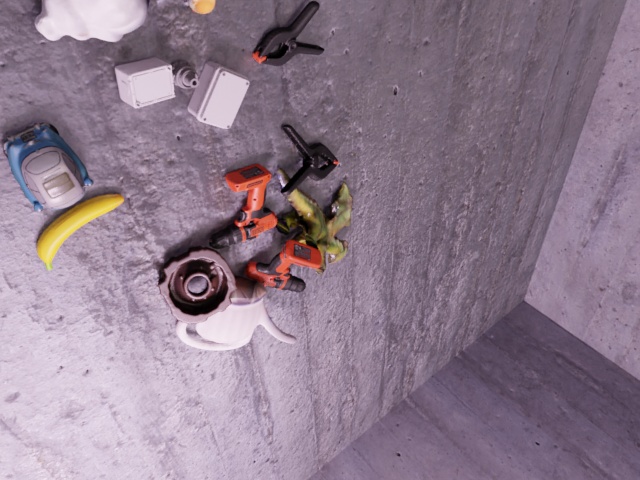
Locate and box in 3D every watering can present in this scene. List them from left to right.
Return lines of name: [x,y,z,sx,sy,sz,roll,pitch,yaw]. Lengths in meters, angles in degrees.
watering can: [-0.198,0.200,1.360,0.347,0.106,0.220,4,120,-28]

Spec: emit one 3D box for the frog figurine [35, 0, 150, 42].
frog figurine: [-0.340,-0.353,0.760,0.162,0.123,0.134,-46,164,-26]

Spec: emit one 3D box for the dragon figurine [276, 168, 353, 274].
dragon figurine: [0.004,-0.071,1.405,0.247,0.123,0.401,-46,139,-37]
